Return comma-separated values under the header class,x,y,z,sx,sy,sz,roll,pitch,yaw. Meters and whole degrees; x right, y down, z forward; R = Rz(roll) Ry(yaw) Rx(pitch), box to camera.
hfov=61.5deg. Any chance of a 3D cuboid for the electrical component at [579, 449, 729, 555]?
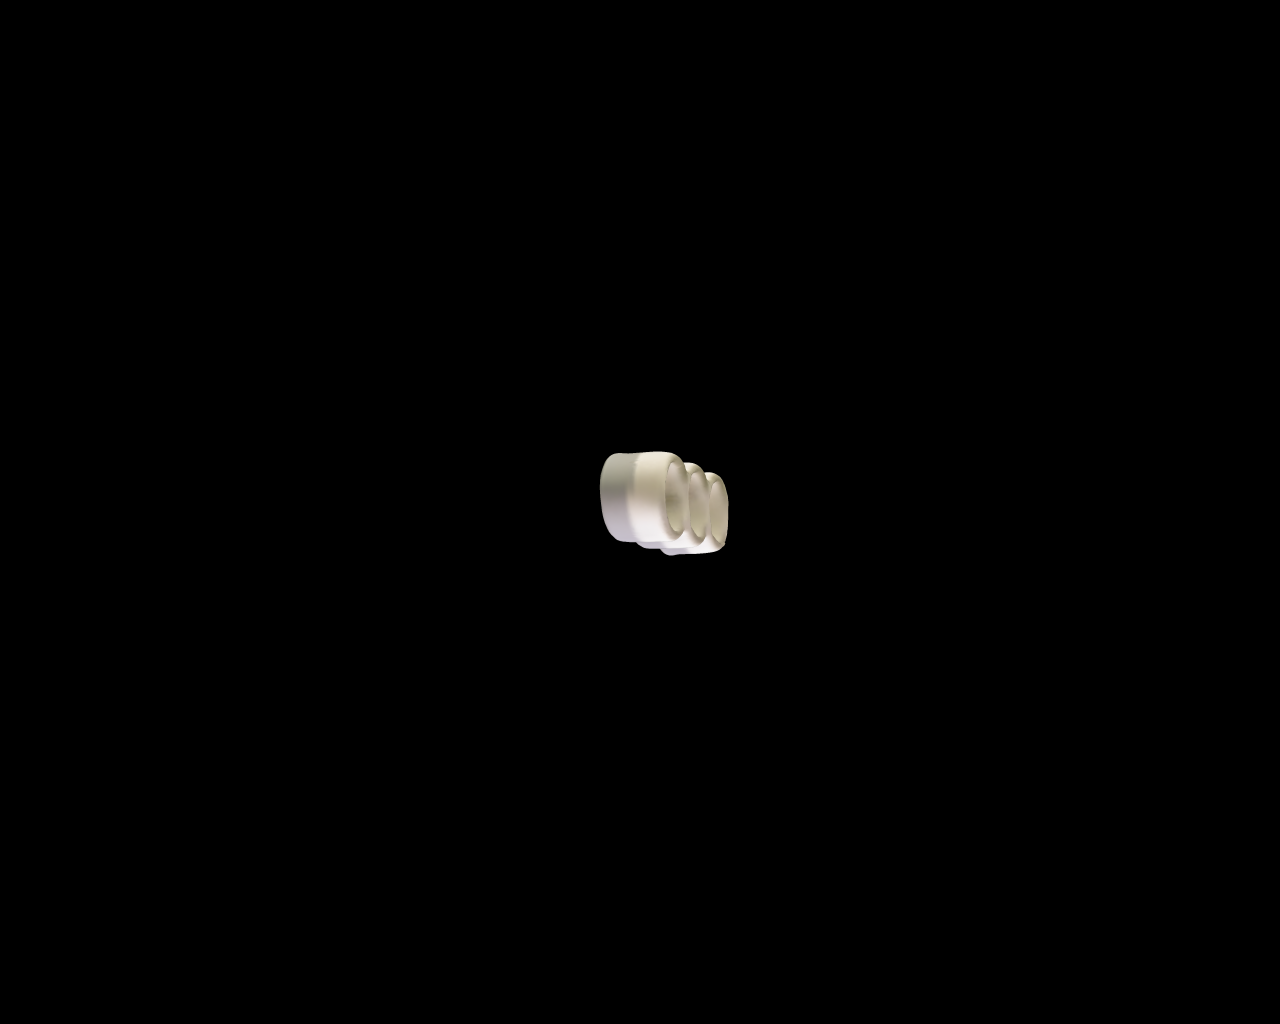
class,x,y,z,sx,sy,sz,roll,pitch,yaw
electrical component,0.001,-0.003,0.650,0.074,0.052,0.138,-2,-7,19
